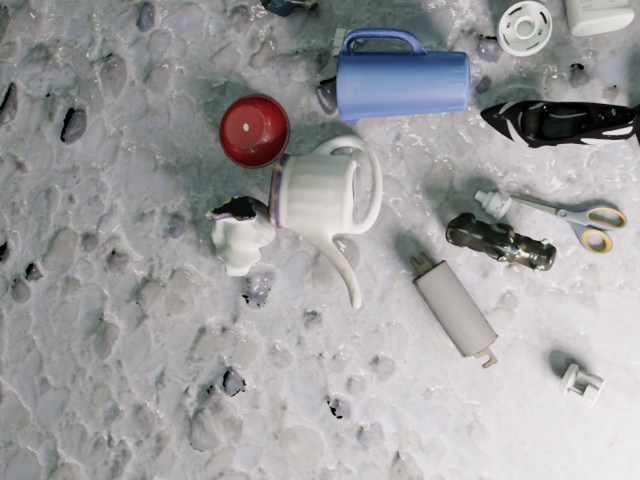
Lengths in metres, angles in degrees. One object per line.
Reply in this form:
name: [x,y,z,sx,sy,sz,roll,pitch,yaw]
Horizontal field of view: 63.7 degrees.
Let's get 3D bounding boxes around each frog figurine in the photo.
frog figurine: [-0.156,-0.006,1.065,0.137,0.125,0.156,-6,125,6]

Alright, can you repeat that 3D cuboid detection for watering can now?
watering can: [0.003,-0.050,0.994,0.224,0.102,0.353,3,72,13]
